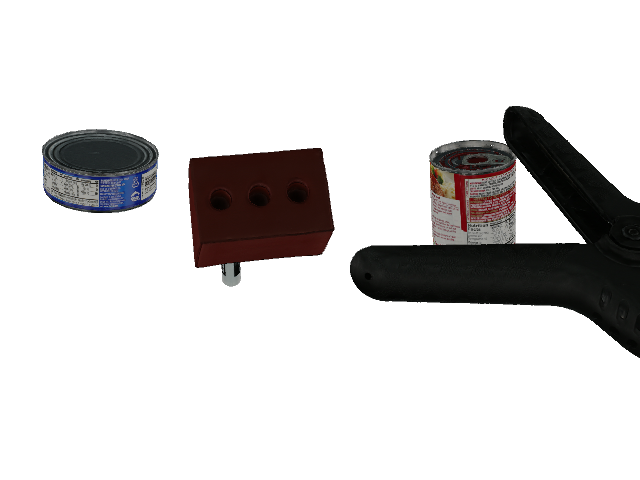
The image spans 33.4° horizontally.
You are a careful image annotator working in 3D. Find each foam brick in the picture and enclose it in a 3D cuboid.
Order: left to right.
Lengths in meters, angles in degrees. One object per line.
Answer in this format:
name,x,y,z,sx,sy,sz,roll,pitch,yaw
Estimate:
foam brick,-0.037,-0.019,0.618,0.078,0.053,0.051,-6,-15,-9

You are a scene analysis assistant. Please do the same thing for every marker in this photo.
marker,-0.086,0.001,1.013,0.020,0.020,0.121,0,-38,-4

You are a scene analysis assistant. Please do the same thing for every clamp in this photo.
clamp,0.129,0.013,0.485,0.210,0.036,0.164,30,49,30

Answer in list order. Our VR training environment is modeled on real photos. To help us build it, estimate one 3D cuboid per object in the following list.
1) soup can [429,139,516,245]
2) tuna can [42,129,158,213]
soup can,0.123,-0.021,0.855,0.068,0.102,0.068,-4,25,2
tuna can,-0.165,-0.053,0.803,0.086,0.034,0.086,5,26,-3
